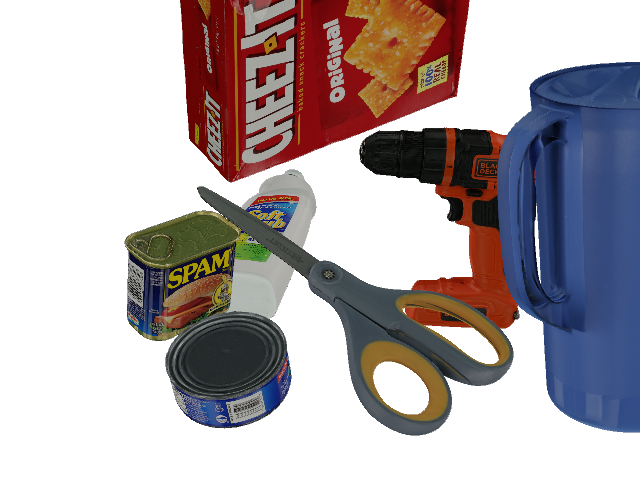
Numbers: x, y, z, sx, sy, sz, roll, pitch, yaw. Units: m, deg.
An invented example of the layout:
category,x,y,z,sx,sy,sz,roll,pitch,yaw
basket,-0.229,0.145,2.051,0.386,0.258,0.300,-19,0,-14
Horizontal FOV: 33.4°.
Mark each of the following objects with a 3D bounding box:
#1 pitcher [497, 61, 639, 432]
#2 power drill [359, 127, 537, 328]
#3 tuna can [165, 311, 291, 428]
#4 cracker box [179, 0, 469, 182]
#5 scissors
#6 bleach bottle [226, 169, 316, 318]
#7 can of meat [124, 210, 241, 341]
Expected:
category,x,y,z,sx,sy,sz,roll,pitch,yaw
pitcher,0.202,0.007,0.729,0.149,0.243,0.145,2,21,14
power drill,0.123,-0.013,0.982,0.184,0.188,0.057,4,26,1
tuna can,-0.064,0.091,0.751,0.086,0.034,0.086,-6,38,4
cracker box,0.009,-0.153,0.778,0.213,0.164,0.072,-24,49,-25
scissors,0.003,0.038,0.571,0.202,0.096,0.016,22,-40,11
bleach bottle,-0.068,-0.008,1.242,0.103,0.068,0.250,4,35,12
can of meat,-0.123,0.032,0.946,0.101,0.084,0.058,-22,42,-39
